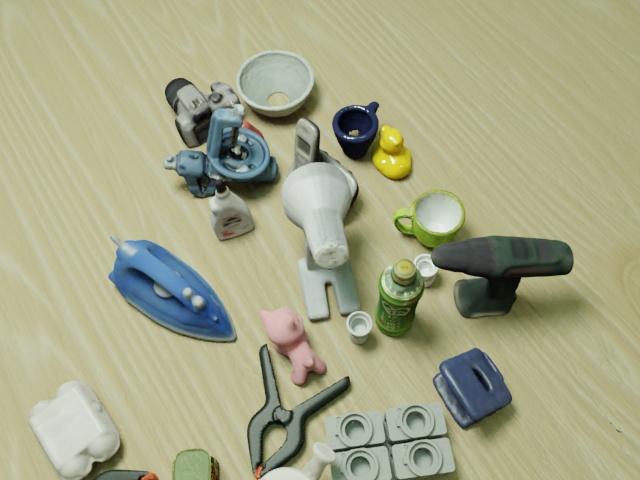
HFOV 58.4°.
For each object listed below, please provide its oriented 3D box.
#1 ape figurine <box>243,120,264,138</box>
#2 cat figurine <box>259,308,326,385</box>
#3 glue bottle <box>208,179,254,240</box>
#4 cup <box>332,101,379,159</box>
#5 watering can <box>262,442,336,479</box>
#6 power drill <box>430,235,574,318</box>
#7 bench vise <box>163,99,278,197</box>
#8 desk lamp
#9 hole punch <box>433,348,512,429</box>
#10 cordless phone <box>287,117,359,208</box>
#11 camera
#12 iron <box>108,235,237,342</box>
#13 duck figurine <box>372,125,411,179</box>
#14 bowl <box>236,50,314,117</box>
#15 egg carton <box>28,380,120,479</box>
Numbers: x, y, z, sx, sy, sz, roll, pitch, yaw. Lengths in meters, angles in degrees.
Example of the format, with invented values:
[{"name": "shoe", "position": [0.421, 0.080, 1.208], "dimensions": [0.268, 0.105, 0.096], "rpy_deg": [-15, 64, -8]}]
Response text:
[{"name": "ape figurine", "position": [-0.153, -0.211, 1.162], "dimensions": [0.076, 0.092, 0.078], "rpy_deg": [-6, 63, -1]}, {"name": "cat figurine", "position": [-0.046, 0.167, 0.951], "dimensions": [0.067, 0.118, 0.127], "rpy_deg": [-31, 66, -13]}, {"name": "glue bottle", "position": [-0.169, -0.060, 1.040], "dimensions": [0.078, 0.173, 0.037], "rpy_deg": [-23, 64, -9]}, {"name": "cup", "position": [0.078, -0.219, 1.157], "dimensions": [0.091, 0.095, 0.118], "rpy_deg": [34, 69, 18]}, {"name": "watering can", "position": [-0.045, 0.367, 0.806], "dimensions": [0.100, 0.194, 0.173], "rpy_deg": [14, 64, 9]}, {"name": "power drill", "position": [0.284, 0.058, 0.945], "dimensions": [0.229, 0.208, 0.075], "rpy_deg": [-6, 63, -1]}, {"name": "bench vise", "position": [-0.188, -0.160, 1.066], "dimensions": [0.207, 0.220, 0.121], "rpy_deg": [-23, 64, -9]}, {"name": "desk lamp", "position": [0.009, 0.004, 0.979], "dimensions": [0.118, 0.214, 0.203], "rpy_deg": [-11, 63, -3]}, {"name": "hole punch", "position": [0.247, 0.231, 0.923], "dimensions": [0.101, 0.091, 0.108], "rpy_deg": [-26, 65, -11]}, {"name": "cordless phone", "position": [0.004, -0.132, 1.065], "dimensions": [0.147, 0.185, 0.094], "rpy_deg": [38, 70, 19]}, {"name": "camera", "position": [-0.256, -0.292, 1.203], "dimensions": [0.143, 0.101, 0.136], "rpy_deg": [-34, 67, -14]}, {"name": "iron", "position": [-0.256, 0.080, 0.989], "dimensions": [0.257, 0.141, 0.119], "rpy_deg": [31, 68, 16]}, {"name": "duck figurine", "position": [0.145, -0.181, 1.140], "dimensions": [0.077, 0.086, 0.104], "rpy_deg": [-20, 64, -8]}, {"name": "bowl", "position": [-0.093, -0.322, 1.227], "dimensions": [0.167, 0.075, 0.167], "rpy_deg": [-1, 63, 2]}, {"name": "egg carton", "position": [-0.393, 0.304, 0.920], "dimensions": [0.107, 0.069, 0.150], "rpy_deg": [-39, 68, -16]}]
